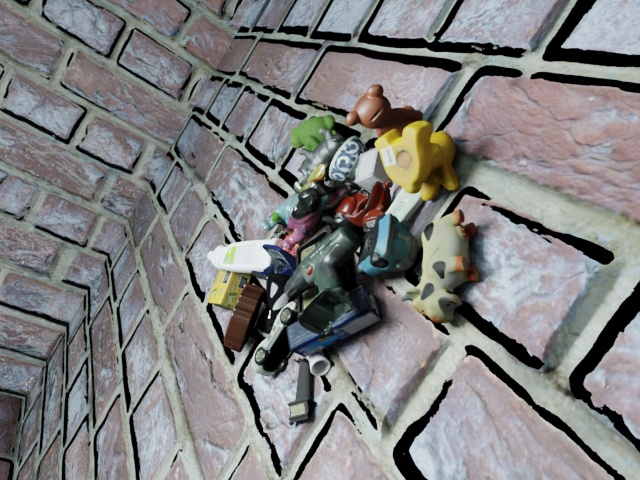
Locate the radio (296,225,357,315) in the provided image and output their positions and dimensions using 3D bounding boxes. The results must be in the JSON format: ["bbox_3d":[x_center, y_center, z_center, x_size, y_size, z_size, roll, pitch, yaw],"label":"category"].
[{"bbox_3d":[0.013,0.086,1.233,0.131,0.073,0.230,-40,39,33],"label":"radio"}]

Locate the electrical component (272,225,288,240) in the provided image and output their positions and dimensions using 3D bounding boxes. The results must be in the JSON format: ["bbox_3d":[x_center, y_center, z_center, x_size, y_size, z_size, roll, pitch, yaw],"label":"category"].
[{"bbox_3d":[-0.098,-0.044,1.529,0.102,0.045,0.078,-61,32,1],"label":"electrical component"}]

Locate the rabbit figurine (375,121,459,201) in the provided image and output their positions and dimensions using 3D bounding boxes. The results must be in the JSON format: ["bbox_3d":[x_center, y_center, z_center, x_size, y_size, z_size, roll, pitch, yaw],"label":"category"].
[{"bbox_3d":[0.220,-0.165,1.075,0.122,0.173,0.162,-25,91,46],"label":"rabbit figurine"}]

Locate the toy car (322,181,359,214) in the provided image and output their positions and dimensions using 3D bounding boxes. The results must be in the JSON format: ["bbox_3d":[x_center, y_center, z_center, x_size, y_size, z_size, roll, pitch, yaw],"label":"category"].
[{"bbox_3d":[0.024,-0.098,1.389,0.202,0.053,0.089,-3,66,54],"label":"toy car"}]

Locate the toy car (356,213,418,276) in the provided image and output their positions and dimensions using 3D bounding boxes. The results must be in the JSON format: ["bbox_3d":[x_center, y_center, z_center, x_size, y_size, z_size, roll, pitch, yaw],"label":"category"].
[{"bbox_3d":[0.139,0.024,1.068,0.161,0.103,0.109,122,162,-61],"label":"toy car"}]

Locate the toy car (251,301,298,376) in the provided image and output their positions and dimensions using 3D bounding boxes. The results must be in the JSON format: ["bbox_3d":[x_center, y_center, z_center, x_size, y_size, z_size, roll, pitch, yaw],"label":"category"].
[{"bbox_3d":[-0.088,0.232,1.265,0.201,0.073,0.056,-58,32,6],"label":"toy car"}]

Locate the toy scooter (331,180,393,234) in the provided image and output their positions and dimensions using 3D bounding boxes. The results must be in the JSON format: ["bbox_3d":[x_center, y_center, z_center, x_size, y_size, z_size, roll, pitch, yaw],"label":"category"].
[{"bbox_3d":[0.106,-0.079,1.230,0.184,0.075,0.135,16,80,55],"label":"toy scooter"}]

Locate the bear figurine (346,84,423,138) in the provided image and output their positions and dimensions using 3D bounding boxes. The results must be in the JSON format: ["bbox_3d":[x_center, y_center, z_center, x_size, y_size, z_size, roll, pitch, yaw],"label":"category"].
[{"bbox_3d":[0.143,-0.272,1.211,0.120,0.195,0.132,-54,30,18],"label":"bear figurine"}]

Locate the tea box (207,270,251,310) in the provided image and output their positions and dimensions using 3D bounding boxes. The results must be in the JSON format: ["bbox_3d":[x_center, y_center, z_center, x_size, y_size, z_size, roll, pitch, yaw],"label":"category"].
[{"bbox_3d":[-0.265,0.123,1.618,0.098,0.068,0.169,-6,60,54],"label":"tea box"}]

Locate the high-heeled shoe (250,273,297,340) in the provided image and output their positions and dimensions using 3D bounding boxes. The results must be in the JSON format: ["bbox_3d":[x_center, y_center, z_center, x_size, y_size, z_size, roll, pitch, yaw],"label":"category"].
[{"bbox_3d":[-0.136,0.168,1.317,0.249,0.145,0.086,-39,37,30],"label":"high-heeled shoe"}]

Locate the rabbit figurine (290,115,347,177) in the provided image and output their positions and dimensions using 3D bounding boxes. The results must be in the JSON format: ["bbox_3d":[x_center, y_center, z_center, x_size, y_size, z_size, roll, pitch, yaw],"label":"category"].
[{"bbox_3d":[0.015,-0.249,1.495,0.159,0.121,0.170,-22,66,38],"label":"rabbit figurine"}]

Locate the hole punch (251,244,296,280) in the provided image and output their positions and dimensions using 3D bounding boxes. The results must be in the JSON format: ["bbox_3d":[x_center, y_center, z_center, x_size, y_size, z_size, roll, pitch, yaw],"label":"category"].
[{"bbox_3d":[-0.099,0.068,1.370,0.142,0.115,0.092,5,76,59],"label":"hole punch"}]

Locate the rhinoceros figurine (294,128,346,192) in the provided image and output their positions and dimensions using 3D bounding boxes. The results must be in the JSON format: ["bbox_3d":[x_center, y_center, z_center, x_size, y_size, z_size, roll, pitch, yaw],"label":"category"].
[{"bbox_3d":[0.000,-0.197,1.386,0.190,0.073,0.112,-48,54,24],"label":"rhinoceros figurine"}]

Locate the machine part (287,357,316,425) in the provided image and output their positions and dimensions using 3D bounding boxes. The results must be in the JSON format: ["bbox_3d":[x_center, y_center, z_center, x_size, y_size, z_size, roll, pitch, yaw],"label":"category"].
[{"bbox_3d":[-0.039,0.323,1.160,0.084,0.039,0.139,-41,38,45],"label":"machine part"}]

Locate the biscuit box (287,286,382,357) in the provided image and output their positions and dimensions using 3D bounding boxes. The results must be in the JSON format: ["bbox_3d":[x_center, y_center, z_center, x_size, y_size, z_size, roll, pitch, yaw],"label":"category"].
[{"bbox_3d":[0.026,0.172,1.113,0.203,0.059,0.063,-30,50,21],"label":"biscuit box"}]

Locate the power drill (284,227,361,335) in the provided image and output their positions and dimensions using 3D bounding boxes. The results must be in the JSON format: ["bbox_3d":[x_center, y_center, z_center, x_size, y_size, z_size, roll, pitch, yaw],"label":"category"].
[{"bbox_3d":[0.000,0.094,1.091,0.232,0.086,0.207,-47,17,25],"label":"power drill"}]

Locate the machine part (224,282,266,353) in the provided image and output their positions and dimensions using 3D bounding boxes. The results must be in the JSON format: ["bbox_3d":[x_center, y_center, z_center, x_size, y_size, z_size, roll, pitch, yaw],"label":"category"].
[{"bbox_3d":[-0.196,0.199,1.388,0.179,0.056,0.179,12,-83,-90],"label":"machine part"}]

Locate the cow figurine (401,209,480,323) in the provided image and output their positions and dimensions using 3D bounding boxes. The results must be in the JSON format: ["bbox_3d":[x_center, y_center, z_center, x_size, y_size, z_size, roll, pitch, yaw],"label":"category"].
[{"bbox_3d":[0.213,0.054,0.957,0.127,0.085,0.195,-20,52,40],"label":"cow figurine"}]

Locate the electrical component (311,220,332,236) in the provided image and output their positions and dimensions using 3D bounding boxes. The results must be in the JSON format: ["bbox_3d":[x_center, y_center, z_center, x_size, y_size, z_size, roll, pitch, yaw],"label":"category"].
[{"bbox_3d":[-0.003,-0.004,1.379,0.063,0.021,0.094,27,90,59],"label":"electrical component"}]

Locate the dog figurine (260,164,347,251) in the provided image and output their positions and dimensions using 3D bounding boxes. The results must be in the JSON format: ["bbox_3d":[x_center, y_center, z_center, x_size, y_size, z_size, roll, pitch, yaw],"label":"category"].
[{"bbox_3d":[-0.026,-0.084,1.305,0.219,0.108,0.191,-45,-4,24],"label":"dog figurine"}]
